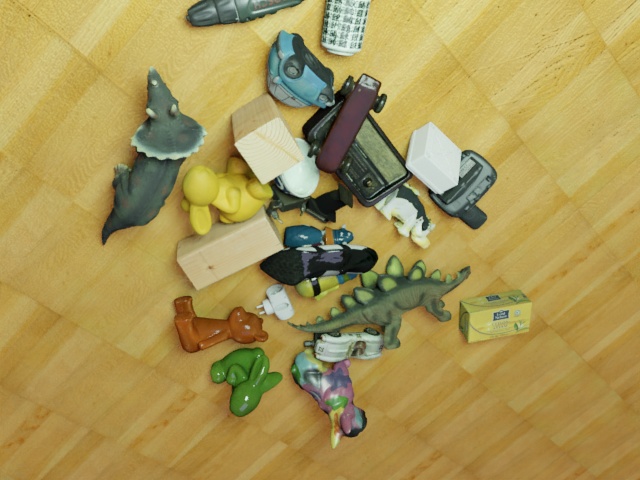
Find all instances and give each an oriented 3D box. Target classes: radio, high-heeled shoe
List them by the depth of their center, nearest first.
[{"bbox_3d":[0.076,-0.186,1.118,0.131,0.073,0.229,-39,115,8],"label":"radio"},{"bbox_3d":[0.000,0.042,1.181,0.249,0.145,0.086,4,107,30],"label":"high-heeled shoe"}]

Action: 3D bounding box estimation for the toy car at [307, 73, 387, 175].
[{"bbox_3d":[0.051,-0.219,1.027,0.089,0.053,0.202,25,112,-8],"label":"toy car"}]

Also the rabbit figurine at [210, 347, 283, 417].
[{"bbox_3d":[-0.169,0.347,1.289,0.159,0.170,0.121,-31,119,6],"label":"rabbit figurine"}]

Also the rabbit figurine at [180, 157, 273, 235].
[{"bbox_3d":[-0.208,-0.096,1.056,0.162,0.122,0.173,-41,155,19],"label":"rabbit figurine"}]

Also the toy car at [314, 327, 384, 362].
[{"bbox_3d":[0.078,0.263,1.342,0.202,0.056,0.073,3,117,-30],"label":"toy car"}]

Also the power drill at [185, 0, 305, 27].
[{"bbox_3d":[-0.133,-0.484,0.923,0.232,0.086,0.207,-10,114,-8],"label":"power drill"}]

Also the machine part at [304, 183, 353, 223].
[{"bbox_3d":[0.021,-0.075,1.151,0.084,0.039,0.139,33,149,-20],"label":"machine part"}]

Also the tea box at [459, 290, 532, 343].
[{"bbox_3d":[0.453,0.197,1.393,0.170,0.068,0.098,-10,119,-5],"label":"tea box"}]

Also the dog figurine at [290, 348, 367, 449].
[{"bbox_3d":[0.021,0.388,1.312,0.191,0.219,0.108,22,123,-21],"label":"dog figurine"}]

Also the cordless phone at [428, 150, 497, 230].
[{"bbox_3d":[0.352,-0.103,1.225,0.184,0.089,0.146,32,107,-35],"label":"cordless phone"}]

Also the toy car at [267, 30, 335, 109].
[{"bbox_3d":[-0.047,-0.309,1.026,0.103,0.109,0.161,-29,133,30],"label":"toy car"}]

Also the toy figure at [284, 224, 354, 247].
[{"bbox_3d":[-0.002,-0.006,1.201,0.154,0.058,0.064,3,84,-6],"label":"toy figure"}]

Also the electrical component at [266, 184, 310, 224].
[{"bbox_3d":[-0.073,-0.081,1.138,0.102,0.078,0.045,-25,152,-35],"label":"electrical component"}]

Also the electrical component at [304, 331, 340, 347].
[{"bbox_3d":[0.006,0.244,1.355,0.094,0.021,0.063,-5,117,-7],"label":"electrical component"}]

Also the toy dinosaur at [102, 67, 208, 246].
[{"bbox_3d":[-0.329,-0.110,1.013,0.131,0.192,0.404,23,109,-19],"label":"toy dinosaur"}]

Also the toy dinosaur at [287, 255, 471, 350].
[{"bbox_3d":[0.159,0.153,1.298,0.471,0.105,0.198,-25,112,-8],"label":"toy dinosaur"}]

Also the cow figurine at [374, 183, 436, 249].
[{"bbox_3d":[0.208,-0.056,1.218,0.167,0.068,0.098,39,98,-27],"label":"cow figurine"}]

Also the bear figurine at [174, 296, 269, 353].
[{"bbox_3d":[-0.224,0.189,1.229,0.196,0.120,0.131,-11,115,-7],"label":"bear figurine"}]

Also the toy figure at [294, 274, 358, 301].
[{"bbox_3d":[0.023,0.070,1.233,0.180,0.082,0.089,-24,146,5],"label":"toy figure"}]
